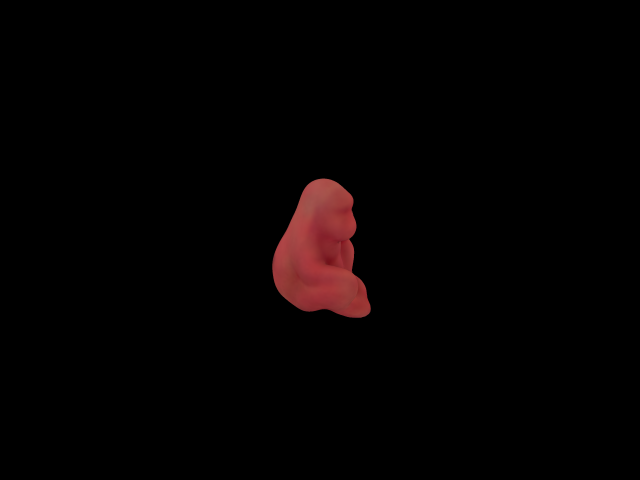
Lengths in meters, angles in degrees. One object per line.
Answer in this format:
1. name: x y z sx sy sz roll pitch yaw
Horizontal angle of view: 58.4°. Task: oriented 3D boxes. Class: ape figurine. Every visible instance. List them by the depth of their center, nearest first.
1. ape figurine: 0.004 0.001 0.400 0.076 0.092 0.078 11 36 16
